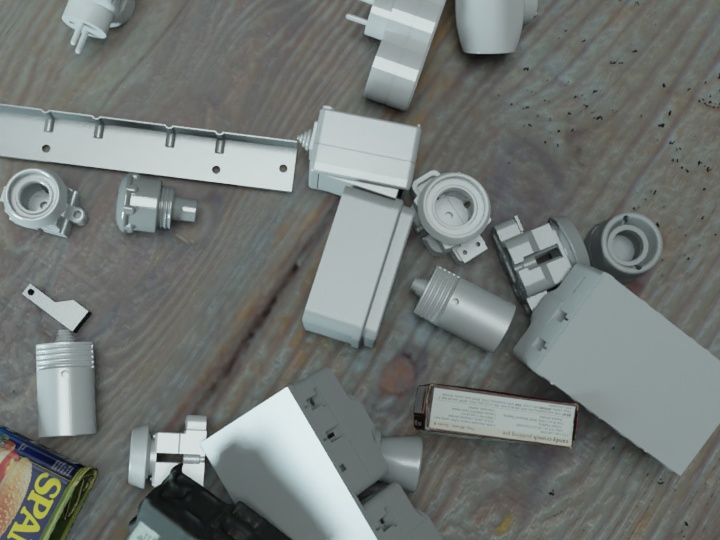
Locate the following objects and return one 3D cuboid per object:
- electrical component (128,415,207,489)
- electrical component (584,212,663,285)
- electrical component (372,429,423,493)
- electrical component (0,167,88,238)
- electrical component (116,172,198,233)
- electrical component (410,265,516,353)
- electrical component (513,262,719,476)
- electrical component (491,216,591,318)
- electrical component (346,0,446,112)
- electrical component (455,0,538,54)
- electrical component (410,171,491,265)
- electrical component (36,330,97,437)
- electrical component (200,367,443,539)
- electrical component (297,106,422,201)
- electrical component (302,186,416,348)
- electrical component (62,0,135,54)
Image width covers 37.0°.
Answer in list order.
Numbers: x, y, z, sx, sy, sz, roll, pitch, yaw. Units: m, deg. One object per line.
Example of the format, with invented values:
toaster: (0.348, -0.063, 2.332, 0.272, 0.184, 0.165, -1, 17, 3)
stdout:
electrical component: (-0.148, 0.143, 0.823, 0.055, 0.048, 0.066, 4, 81, -10)
electrical component: (0.213, -0.018, 0.868, 0.055, 0.047, 0.055, 1, 81, -3)
electrical component: (0.018, 0.146, 0.832, 0.055, 0.045, 0.045, 9, 81, -2)
electrical component: (-0.250, -0.053, 0.842, 0.066, 0.055, 0.048, 15, 80, -1)
electrical component: (-0.161, -0.051, 0.854, 0.062, 0.048, 0.048, 7, 81, -9)
electrical component: (0.078, 0.029, 0.855, 0.081, 0.043, 0.043, 27, 80, 1)
electrical component: (0.204, 0.074, 0.823, 0.150, 0.062, 0.089, 36, 92, -15)
electrical component: (0.147, -0.009, 0.858, 0.057, 0.058, 0.078, -23, 83, -4)
electrical component: (0.026, -0.206, 0.884, 0.074, 0.052, 0.138, 19, 80, 0)
electrical component: (0.120, -0.221, 0.892, 0.079, 0.043, 0.077, -14, 110, -38)
electrical component: (0.073, -0.045, 0.859, 0.058, 0.057, 0.078, -32, 84, -8)
electrical component: (-0.226, 0.087, 0.827, 0.043, 0.043, 0.081, -4, 81, -4)
electrical component: (-0.021, 0.177, 0.789, 0.105, 0.060, 0.186, -35, 83, 36)
electrical component: (-0.004, -0.088, 0.859, 0.096, 0.061, 0.061, 11, 81, -2)
electrical component: (0.000, 0.000, 0.837, 0.057, 0.078, 0.113, 17, 81, 2)
electrical component: (-0.213, -0.212, 0.858, 0.043, 0.077, 0.079, 19, 81, -1)
